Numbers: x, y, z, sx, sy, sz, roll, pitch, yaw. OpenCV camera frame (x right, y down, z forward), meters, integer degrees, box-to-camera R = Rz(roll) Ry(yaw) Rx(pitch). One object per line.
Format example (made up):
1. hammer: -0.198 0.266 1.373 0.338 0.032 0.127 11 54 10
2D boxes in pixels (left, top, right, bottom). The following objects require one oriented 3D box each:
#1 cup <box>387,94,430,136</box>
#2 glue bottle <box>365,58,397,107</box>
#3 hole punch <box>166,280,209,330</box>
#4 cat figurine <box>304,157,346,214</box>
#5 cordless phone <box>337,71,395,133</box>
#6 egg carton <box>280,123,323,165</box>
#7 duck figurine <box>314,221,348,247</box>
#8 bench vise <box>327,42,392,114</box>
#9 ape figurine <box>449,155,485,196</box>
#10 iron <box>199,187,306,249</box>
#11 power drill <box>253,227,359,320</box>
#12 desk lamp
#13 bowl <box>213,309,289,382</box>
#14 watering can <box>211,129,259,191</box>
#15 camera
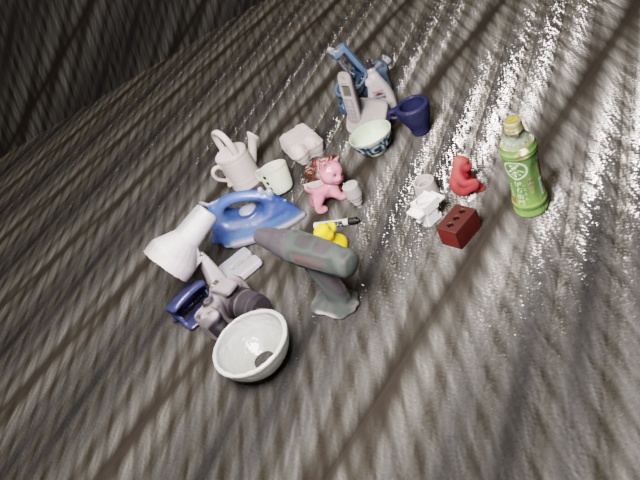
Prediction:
1. cup: 0.244 -0.323 1.531 0.117 0.095 0.091 -11 41 23
2. glue bottle: 0.165 -0.447 1.660 0.078 0.174 0.037 -16 39 17
3. hole punch: -0.313 0.144 1.354 0.100 0.091 0.109 21 59 45
4. cat figurine: 0.016 -0.149 1.458 0.128 0.118 0.067 -36 38 -8
5. cordless phone: 0.120 -0.386 1.608 0.147 0.185 0.094 14 55 42
6. egg carton: -0.056 -0.286 1.703 0.107 0.070 0.150 -34 37 -6
7. duck figurine: 0.012 0.005 1.309 0.077 0.086 0.105 10 52 40
8. bench vise: 0.111 -0.517 1.737 0.121 0.220 0.208 20 59 45
9. ape figurine: 0.322 -0.149 1.282 0.076 0.092 0.078 -10 41 23
10. iron: -0.180 -0.078 1.483 0.257 0.142 0.118 -17 39 16
11. power drill: -0.011 0.063 1.155 0.228 0.209 0.076 7 50 38
12. desk lamp: -0.279 0.033 1.359 0.203 0.214 0.117 -41 39 -15
13. bowl: -0.127 0.225 1.155 0.167 0.075 0.167 -18 39 15
14. watering can: -0.251 -0.249 1.683 0.100 0.195 0.173 5 49 37
15. camera: -0.188 0.147 1.262 0.136 0.101 0.143 10 52 40
